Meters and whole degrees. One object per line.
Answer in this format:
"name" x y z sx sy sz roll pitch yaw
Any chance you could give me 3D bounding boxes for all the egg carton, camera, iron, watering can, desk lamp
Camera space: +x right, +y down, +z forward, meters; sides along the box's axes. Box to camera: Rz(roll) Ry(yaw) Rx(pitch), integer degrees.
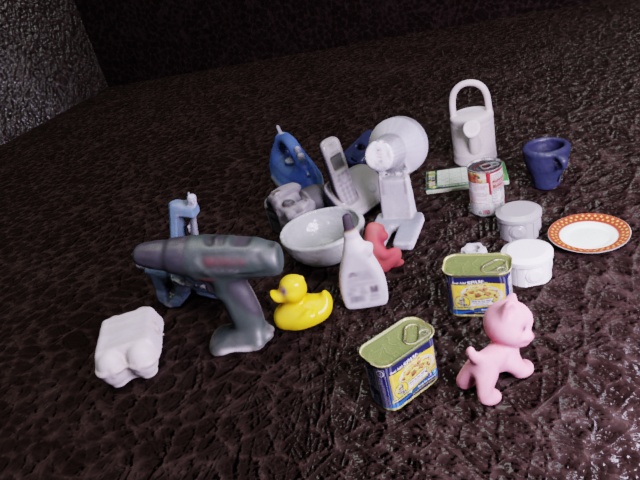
"egg carton" -0.316 0.176 0.960 0.107 0.069 0.150 -17 29 -6
"camera" -0.038 -0.076 1.251 0.137 0.101 0.142 -29 32 -25
"iron" -0.060 -0.197 1.436 0.119 0.142 0.257 -21 29 -12
"watering can" 0.355 -0.274 1.328 0.101 0.194 0.172 -16 28 -3
"desk lamp" 0.146 -0.119 1.126 0.117 0.214 0.203 -2 31 22

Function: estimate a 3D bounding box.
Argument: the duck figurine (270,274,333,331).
"duck figurine" -0.034 0.096 0.957 0.104 0.086 0.077 -13 28 3

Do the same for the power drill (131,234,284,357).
"power drill" -0.161 0.081 0.913 0.229 0.209 0.075 -11 29 7

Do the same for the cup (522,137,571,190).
"cup" 0.464 -0.146 1.153 0.091 0.095 0.117 -17 28 -4

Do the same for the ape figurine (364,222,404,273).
"ape figurine" 0.106 0.010 1.041 0.076 0.092 0.077 -20 29 -10

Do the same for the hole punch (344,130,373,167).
"hole punch" 0.114 -0.219 1.450 0.101 0.091 0.108 -23 30 -15

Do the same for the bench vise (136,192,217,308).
"bench vise" -0.255 0.025 1.044 0.207 0.220 0.121 -12 29 4

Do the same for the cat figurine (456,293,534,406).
"cat figurine" 0.231 0.129 0.742 0.128 0.118 0.067 -31 32 -27

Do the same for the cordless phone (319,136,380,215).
"cordless phone" 0.068 -0.148 1.243 0.093 0.185 0.148 15 40 42

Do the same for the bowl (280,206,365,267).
"bowl" 0.010 0.004 1.113 0.167 0.075 0.167 -11 29 6

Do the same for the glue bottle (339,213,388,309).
"glue bottle" 0.061 0.033 0.934 0.078 0.173 0.037 -9 29 10
